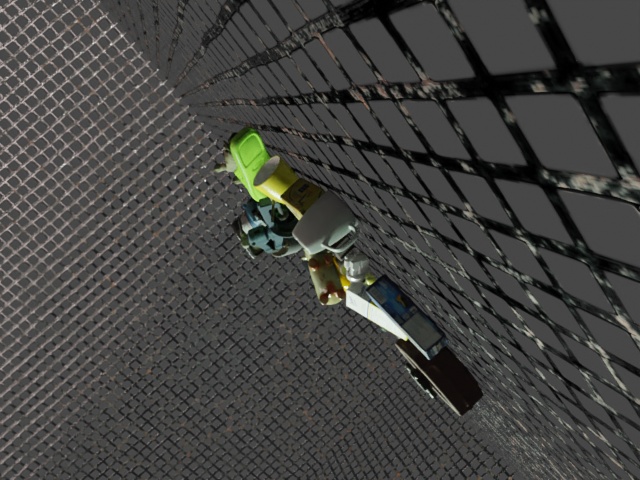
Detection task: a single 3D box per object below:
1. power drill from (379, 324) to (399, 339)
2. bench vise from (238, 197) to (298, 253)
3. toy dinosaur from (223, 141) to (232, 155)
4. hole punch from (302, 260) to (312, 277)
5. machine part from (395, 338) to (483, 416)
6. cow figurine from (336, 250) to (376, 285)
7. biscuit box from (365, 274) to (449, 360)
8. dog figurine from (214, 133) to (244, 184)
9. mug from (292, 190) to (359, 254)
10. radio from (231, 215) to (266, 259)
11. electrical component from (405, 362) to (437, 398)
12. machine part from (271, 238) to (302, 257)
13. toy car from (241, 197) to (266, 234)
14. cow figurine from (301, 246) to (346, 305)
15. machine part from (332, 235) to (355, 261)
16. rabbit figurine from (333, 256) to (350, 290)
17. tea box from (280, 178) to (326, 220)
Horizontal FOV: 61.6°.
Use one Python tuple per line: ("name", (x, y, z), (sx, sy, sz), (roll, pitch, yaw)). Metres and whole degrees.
("power drill", (0.230, 0.256, 1.497), (0.231, 0.086, 0.207), (51, 180, -22))
("bench vise", (-0.119, -0.055, 1.396), (0.240, 0.224, 0.129), (71, -170, -67))
("toy dinosaur", (-0.135, -0.130, 1.566), (0.199, 0.105, 0.470), (47, 177, 30))
("hole punch", (0.018, 0.076, 1.714), (0.092, 0.115, 0.142), (-4, -134, -50))
("machine part", (0.289, 0.309, 1.305), (0.201, 0.087, 0.201), (51, 176, -10))
("cow figurine", (0.101, 0.093, 1.399), (0.167, 0.068, 0.098), (55, 180, -29))
("biscuit box", (0.187, 0.164, 1.169), (0.203, 0.059, 0.062), (46, 176, 35))
("dog figurine", (-0.214, -0.237, 1.596), (0.172, 0.121, 0.191), (14, 172, -24))
("mug", (0.012, -0.018, 0.968), (0.110, 0.107, 0.080), (50, 179, 25))
("radio", (-0.168, -0.060, 1.766), (0.131, 0.229, 0.073), (57, 172, -34))
("electrical component", (0.239, 0.332, 1.272), (0.094, 0.021, 0.063), (46, 175, 43))
("machine part", (-0.107, 0.008, 1.677), (0.079, 0.079, 0.243), (48, -169, 7))
("toy car", (-0.190, -0.059, 1.633), (0.109, 0.103, 0.162), (44, -167, -27))
("cow figurine", (0.007, 0.074, 1.399), (0.127, 0.085, 0.195), (87, 162, -79))
("machine part", (0.011, -0.029, 1.287), (0.179, 0.056, 0.179), (47, 177, 3))
("rabbit figurine", (0.097, 0.127, 1.504), (0.173, 0.122, 0.162), (29, 174, 15))
("tea box", (-0.014, -0.063, 1.105), (0.098, 0.068, 0.170), (49, 175, -23))
